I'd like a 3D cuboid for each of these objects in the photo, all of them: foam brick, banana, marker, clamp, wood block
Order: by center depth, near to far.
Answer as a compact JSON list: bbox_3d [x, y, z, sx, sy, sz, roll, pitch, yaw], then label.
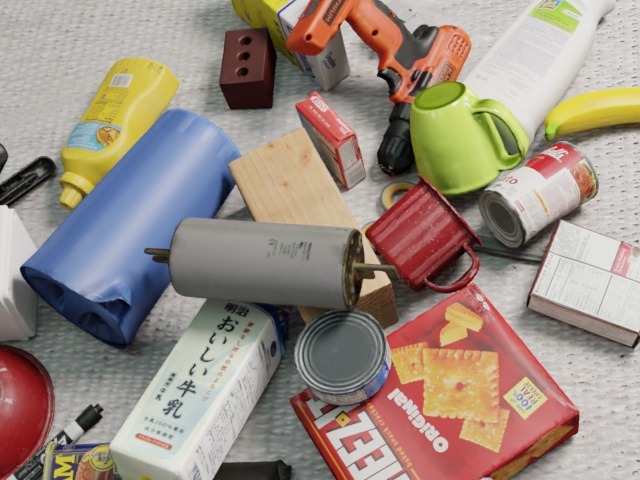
[{"bbox_3d":[-0.263,0.207,1.060,0.121,0.020,0.020,-42,63,-13],"label":"marker"},{"bbox_3d":[-0.008,0.001,1.081,0.090,0.091,0.206,-26,61,-4],"label":"wood block"},{"bbox_3d":[0.313,-0.132,1.112,0.197,0.037,0.070,-11,41,-9],"label":"banana"},{"bbox_3d":[-0.380,-0.026,1.168,0.036,0.164,0.210,44,99,5],"label":"clamp"},{"bbox_3d":[-0.082,-0.196,1.226,0.053,0.051,0.078,-3,62,10],"label":"foam brick"}]

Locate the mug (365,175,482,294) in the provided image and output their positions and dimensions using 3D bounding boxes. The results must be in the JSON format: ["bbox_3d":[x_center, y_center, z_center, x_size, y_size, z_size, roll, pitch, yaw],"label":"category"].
[{"bbox_3d":[0.105,0.005,1.043,0.081,0.093,0.117,-42,63,3],"label":"mug"}]

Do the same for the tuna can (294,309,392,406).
[{"bbox_3d":[0.022,0.107,0.972,0.086,0.033,0.086,-7,57,11],"label":"tuna can"}]

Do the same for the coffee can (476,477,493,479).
[{"bbox_3d":[0.143,0.286,0.890,0.102,0.103,0.140,-31,61,-7],"label":"coffee can"}]

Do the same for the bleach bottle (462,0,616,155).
[{"bbox_3d":[0.253,-0.211,1.164,0.103,0.068,0.250,33,70,22],"label":"bleach bottle"}]

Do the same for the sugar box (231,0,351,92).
[{"bbox_3d":[-0.041,-0.255,1.227,0.048,0.093,0.176,-38,61,-10],"label":"sugar box"}]

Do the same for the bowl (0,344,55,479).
[{"bbox_3d":[-0.353,0.170,1.077,0.162,0.055,0.162,-5,61,8],"label":"bowl"}]

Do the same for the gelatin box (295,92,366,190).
[{"bbox_3d":[0.013,-0.106,1.136,0.030,0.089,0.073,-36,61,-9],"label":"gelatin box"}]

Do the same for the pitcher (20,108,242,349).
[{"bbox_3d":[-0.193,-0.019,1.117,0.149,0.145,0.242,30,67,11],"label":"pitcher"}]

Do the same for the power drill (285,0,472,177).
[{"bbox_3d":[0.058,-0.185,1.136,0.187,0.057,0.184,33,73,-22],"label":"power drill"}]

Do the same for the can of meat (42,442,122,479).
[{"bbox_3d":[-0.215,0.243,1.011,0.084,0.057,0.102,-4,62,6],"label":"can of meat"}]

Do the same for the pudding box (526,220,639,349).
[{"bbox_3d":[0.267,0.042,1.032,0.113,0.039,0.090,21,68,16],"label":"pudding box"}]

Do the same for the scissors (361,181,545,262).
[{"bbox_3d":[0.142,-0.019,1.105,0.202,0.016,0.096,-1,64,11],"label":"scissors"}]

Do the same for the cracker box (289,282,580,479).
[{"bbox_3d":[0.104,0.161,0.983,0.213,0.072,0.164,-32,60,-6],"label":"cracker box"}]

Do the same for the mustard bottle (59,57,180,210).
[{"bbox_3d":[-0.240,-0.117,1.207,0.096,0.058,0.191,10,63,37],"label":"mustard bottle"}]

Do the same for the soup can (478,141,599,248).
[{"bbox_3d":[0.218,-0.045,1.067,0.102,0.068,0.069,-32,60,-18],"label":"soup can"}]
